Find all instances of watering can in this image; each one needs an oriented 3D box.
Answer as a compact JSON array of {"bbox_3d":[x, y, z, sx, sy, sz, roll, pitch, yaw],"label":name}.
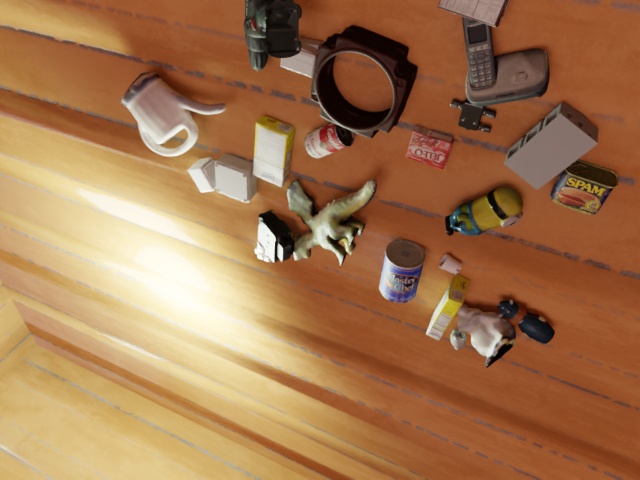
[{"bbox_3d":[-0.397,-0.349,1.363,0.344,0.106,0.222,-23,112,43],"label":"watering can"}]

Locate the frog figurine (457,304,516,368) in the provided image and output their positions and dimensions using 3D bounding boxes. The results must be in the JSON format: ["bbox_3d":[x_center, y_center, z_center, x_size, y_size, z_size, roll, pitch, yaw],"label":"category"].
[{"bbox_3d":[0.438,0.236,1.381,0.162,0.123,0.134,53,160,37],"label":"frog figurine"}]

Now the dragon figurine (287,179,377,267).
[{"bbox_3d":[0.004,-0.069,1.368,0.244,0.124,0.400,33,137,14],"label":"dragon figurine"}]
